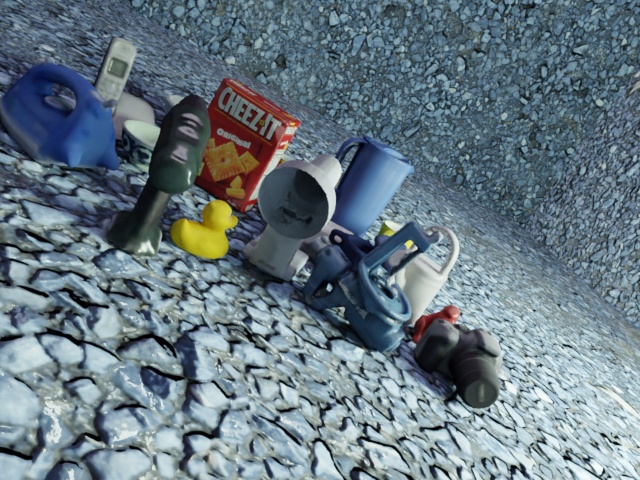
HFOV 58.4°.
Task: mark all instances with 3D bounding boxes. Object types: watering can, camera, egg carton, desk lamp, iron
[{"bbox_3d":[0.192,0.060,1.101,0.100,0.194,0.173,37,18,17],"label":"watering can"},{"bbox_3d":[0.247,0.205,0.957,0.143,0.100,0.137,29,18,-7],"label":"camera"},{"bbox_3d":[0.011,0.004,1.158,0.150,0.069,0.107,29,18,-9],"label":"egg carton"},{"bbox_3d":[-0.042,-0.044,0.961,0.118,0.213,0.203,32,17,3],"label":"desk lamp"},{"bbox_3d":[-0.421,-0.217,0.918,0.257,0.141,0.119,38,19,20],"label":"iron"}]

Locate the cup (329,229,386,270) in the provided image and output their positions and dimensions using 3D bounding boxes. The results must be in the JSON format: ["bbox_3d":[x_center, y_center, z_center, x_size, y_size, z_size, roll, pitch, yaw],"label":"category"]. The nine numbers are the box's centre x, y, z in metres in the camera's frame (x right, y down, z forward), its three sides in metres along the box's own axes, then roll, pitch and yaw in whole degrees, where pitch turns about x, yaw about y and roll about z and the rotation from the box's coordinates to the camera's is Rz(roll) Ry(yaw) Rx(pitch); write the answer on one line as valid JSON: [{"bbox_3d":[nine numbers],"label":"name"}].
[{"bbox_3d":[0.052,0.043,1.079,0.117,0.095,0.092,35,18,11],"label":"cup"}]

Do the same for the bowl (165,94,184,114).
[{"bbox_3d":[-0.306,-0.279,1.385,0.168,0.074,0.167,29,18,-10],"label":"bowl"}]

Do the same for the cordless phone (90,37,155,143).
[{"bbox_3d":[-0.371,-0.281,1.100,0.148,0.185,0.094,12,26,-46],"label":"cordless phone"}]

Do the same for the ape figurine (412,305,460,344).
[{"bbox_3d":[0.222,0.158,1.056,0.077,0.092,0.076,40,19,26],"label":"ape figurine"}]

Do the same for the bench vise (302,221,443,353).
[{"bbox_3d":[0.081,0.046,0.911,0.207,0.219,0.121,31,17,-2],"label":"bench vise"}]

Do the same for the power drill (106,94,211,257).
[{"bbox_3d":[-0.219,-0.092,0.803,0.076,0.208,0.229,24,19,-21],"label":"power drill"}]

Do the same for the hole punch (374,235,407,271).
[{"bbox_3d":[0.156,0.053,1.233,0.109,0.091,0.100,16,23,-40],"label":"hole punch"}]

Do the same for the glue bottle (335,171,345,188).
[{"bbox_3d":[0.070,-0.151,1.502,0.037,0.173,0.078,38,18,19],"label":"glue bottle"}]

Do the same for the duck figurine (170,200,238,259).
[{"bbox_3d":[-0.176,-0.024,0.897,0.105,0.086,0.077,12,26,-46],"label":"duck figurine"}]
